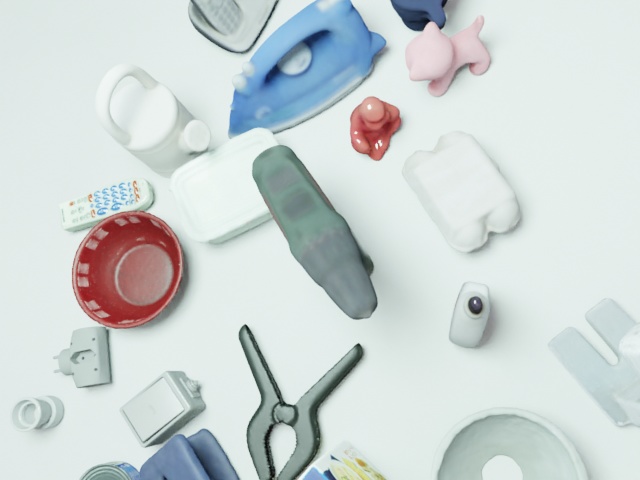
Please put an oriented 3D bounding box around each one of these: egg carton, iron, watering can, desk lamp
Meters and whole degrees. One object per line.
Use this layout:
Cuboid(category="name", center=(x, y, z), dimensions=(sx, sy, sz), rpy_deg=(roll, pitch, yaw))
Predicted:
Cuboid(category="egg carton", center=(0.180, -0.064, 0.730), dimensions=(0.107, 0.069, 0.150), rpy_deg=(-32, 74, 2))
Cuboid(category="iron", center=(-0.040, -0.240, 0.773), dimensions=(0.258, 0.141, 0.118), rpy_deg=(-38, 73, 0))
Cuboid(category="watering can", center=(-0.223, -0.161, 0.760), dimensions=(0.172, 0.194, 0.101), rpy_deg=(0, 77, 11))
Cuboid(category="desk lamp", center=(0.349, 0.155, 0.574), dimensions=(0.118, 0.214, 0.203), rpy_deg=(-39, 73, 0))

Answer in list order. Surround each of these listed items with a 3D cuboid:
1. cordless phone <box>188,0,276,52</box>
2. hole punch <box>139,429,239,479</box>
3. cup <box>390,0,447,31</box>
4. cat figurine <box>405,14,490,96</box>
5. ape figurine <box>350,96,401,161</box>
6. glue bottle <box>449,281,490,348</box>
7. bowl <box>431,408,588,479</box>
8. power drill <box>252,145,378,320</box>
Cuboid(category="cordless phone", center=(-0.135, -0.367, 0.797), dimensions=(0.094, 0.185, 0.148), rpy_deg=(22, 82, 15))
Cuboid(category="hole punch", center=(-0.164, 0.301, 0.697), dimensions=(0.101, 0.091, 0.108), rpy_deg=(-38, 74, 0))
Cuboid(category="cup", center=(0.143, -0.322, 0.783), dimensions=(0.091, 0.095, 0.117), rpy_deg=(-24, 74, 4))
Cuboid(category="cat figurine", center=(0.162, -0.248, 0.751), dimensions=(0.128, 0.118, 0.067), rpy_deg=(-31, 74, 2))
Cuboid(category="ape figurine", center=(0.070, -0.158, 0.760), dimensions=(0.078, 0.092, 0.076), rpy_deg=(-25, 74, 4))
Cuboid(category="glue bottle", center=(0.170, 0.079, 0.645), dimensions=(0.037, 0.173, 0.078), rpy_deg=(10, 79, 13))
Cuboid(category="bowl", center=(0.208, 0.273, 0.645), dimensions=(0.167, 0.075, 0.167), rpy_deg=(-2, 77, 10))
Cuboid(category="power drill", center=(0.006, 0.002, 0.674), dimensions=(0.075, 0.208, 0.229), rpy_deg=(-34, 74, 1))
